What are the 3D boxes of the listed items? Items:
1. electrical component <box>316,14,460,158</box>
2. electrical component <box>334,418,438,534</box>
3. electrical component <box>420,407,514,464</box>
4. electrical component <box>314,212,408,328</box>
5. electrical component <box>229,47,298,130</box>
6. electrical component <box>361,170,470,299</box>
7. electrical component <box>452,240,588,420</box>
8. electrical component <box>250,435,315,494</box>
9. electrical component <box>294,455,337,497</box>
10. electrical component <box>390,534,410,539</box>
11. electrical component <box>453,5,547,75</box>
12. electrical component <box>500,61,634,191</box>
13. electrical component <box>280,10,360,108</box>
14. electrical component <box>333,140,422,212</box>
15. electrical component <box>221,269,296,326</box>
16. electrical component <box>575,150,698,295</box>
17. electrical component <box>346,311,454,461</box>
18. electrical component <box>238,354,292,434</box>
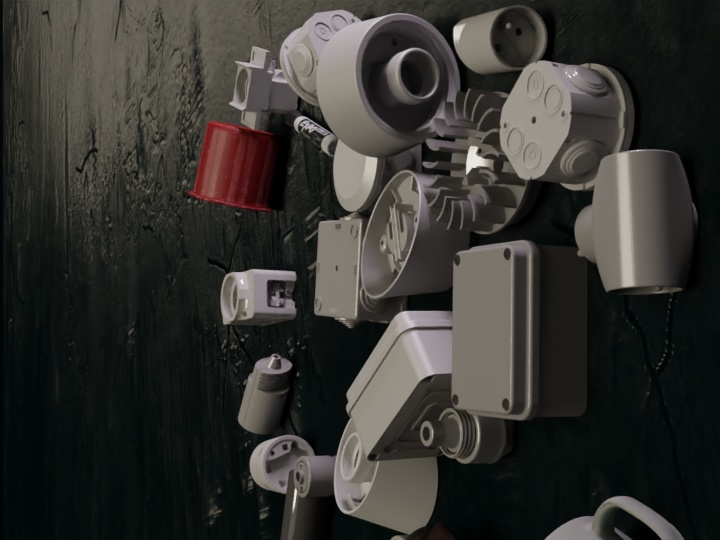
[{"bbox_3d":[0.028,-0.143,0.825,0.060,0.108,0.108,-6,82,56],"label":"electrical component"},{"bbox_3d":[0.021,0.159,0.872,0.099,0.064,0.099,-164,90,-70],"label":"electrical component"},{"bbox_3d":[0.073,0.114,0.750,0.043,0.062,0.043,-13,76,62],"label":"electrical component"},{"bbox_3d":[0.000,0.000,0.921,0.100,0.048,0.099,1,88,63],"label":"electrical component"},{"bbox_3d":[-0.097,-0.187,1.115,0.042,0.064,0.081,35,118,58],"label":"electrical component"},{"bbox_3d":[0.040,-0.027,0.827,0.099,0.064,0.099,-179,90,-65],"label":"electrical component"},{"bbox_3d":[0.103,0.040,0.705,0.078,0.057,0.113,-7,81,63],"label":"electrical component"},{"bbox_3d":[-0.077,0.189,1.044,0.047,0.055,0.055,157,113,-64],"label":"electrical component"},{"bbox_3d":[-0.024,0.178,0.929,0.044,0.065,0.044,-13,76,62],"label":"electrical component"},{"bbox_3d":[0.030,0.224,0.821,0.043,0.062,0.043,-13,75,62],"label":"electrical component"},{"bbox_3d":[0.094,-0.160,0.759,0.081,0.043,0.043,-161,76,-70],"label":"electrical component"},{"bbox_3d":[0.129,-0.091,0.675,0.080,0.051,0.080,-12,76,62],"label":"electrical component"},{"bbox_3d":[-0.027,-0.189,0.964,0.051,0.080,0.080,-33,58,51],"label":"electrical component"},{"bbox_3d":[0.014,-0.088,0.902,0.080,0.051,0.080,-12,76,62],"label":"electrical component"},{"bbox_3d":[-0.110,0.030,1.125,0.089,0.056,0.050,-16,73,62],"label":"electrical component"},{"bbox_3d":[0.153,-0.024,0.628,0.079,0.044,0.077,-15,74,62],"label":"electrical component"},{"bbox_3d":[0.046,0.085,0.789,0.113,0.078,0.057,-60,40,41],"label":"electrical component"},{"bbox_3d":[-0.095,0.122,1.099,0.043,0.043,0.081,52,132,52],"label":"electrical component"}]
